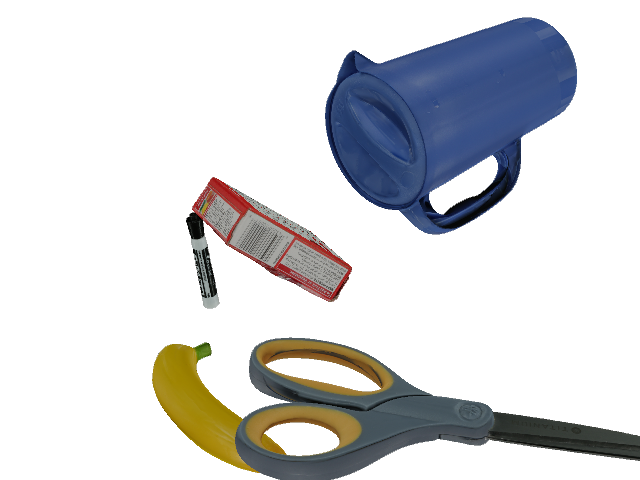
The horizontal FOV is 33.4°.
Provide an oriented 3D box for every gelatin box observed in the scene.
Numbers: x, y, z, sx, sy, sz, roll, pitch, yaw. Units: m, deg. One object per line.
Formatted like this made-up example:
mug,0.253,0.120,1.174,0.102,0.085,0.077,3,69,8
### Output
gelatin box,-0.031,-0.001,0.689,0.089,0.030,0.073,31,5,-30

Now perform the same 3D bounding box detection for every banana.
banana,-0.091,0.127,0.845,0.069,0.037,0.198,-9,27,-21

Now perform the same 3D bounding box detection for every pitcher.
pitcher,0.138,-0.122,1.027,0.242,0.149,0.145,-27,46,-32

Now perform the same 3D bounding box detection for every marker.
marker,-0.133,0.022,1.208,0.020,0.121,0.020,-6,30,3

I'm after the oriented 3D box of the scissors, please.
scissors,0.051,0.088,0.461,0.202,0.016,0.096,16,35,22
